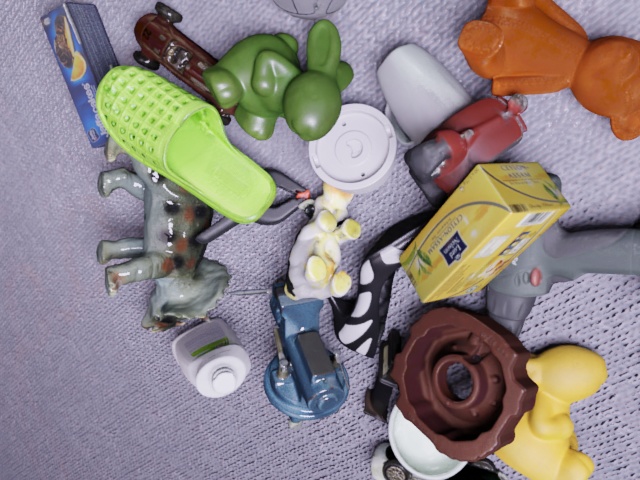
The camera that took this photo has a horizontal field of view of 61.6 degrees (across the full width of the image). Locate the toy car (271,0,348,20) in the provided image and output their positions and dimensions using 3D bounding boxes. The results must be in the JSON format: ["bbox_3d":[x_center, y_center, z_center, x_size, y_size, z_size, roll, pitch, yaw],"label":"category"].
[{"bbox_3d":[-0.015,-0.310,0.622,0.162,0.109,0.102,11,130,29],"label":"toy car"}]

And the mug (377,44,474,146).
[{"bbox_3d":[0.114,-0.169,0.637,0.107,0.081,0.109,57,152,5],"label":"mug"}]

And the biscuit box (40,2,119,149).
[{"bbox_3d":[-0.339,-0.243,0.806,0.059,0.063,0.202,-12,103,28],"label":"biscuit box"}]

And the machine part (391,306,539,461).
[{"bbox_3d":[0.173,0.171,0.656,0.179,0.056,0.179,-6,81,42],"label":"machine part"}]

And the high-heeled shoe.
[{"bbox_3d":[0.106,0.067,0.721,0.249,0.086,0.145,-33,100,31],"label":"high-heeled shoe"}]

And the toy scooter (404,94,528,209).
[{"bbox_3d":[0.164,-0.100,0.592,0.135,0.184,0.075,-36,77,9],"label":"toy scooter"}]

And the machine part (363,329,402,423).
[{"bbox_3d":[0.095,0.201,0.778,0.039,0.084,0.138,9,123,-4],"label":"machine part"}]

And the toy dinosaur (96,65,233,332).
[{"bbox_3d":[-0.224,-0.040,0.795,0.131,0.192,0.404,16,103,56],"label":"toy dinosaur"}]

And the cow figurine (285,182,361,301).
[{"bbox_3d":[0.000,-0.002,0.717,0.068,0.167,0.098,26,150,-27],"label":"cow figurine"}]

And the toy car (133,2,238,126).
[{"bbox_3d":[-0.175,-0.239,0.738,0.202,0.053,0.089,40,109,8],"label":"toy car"}]

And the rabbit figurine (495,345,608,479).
[{"bbox_3d":[0.286,0.204,0.687,0.162,0.122,0.173,32,104,20],"label":"rabbit figurine"}]

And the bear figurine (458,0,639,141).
[{"bbox_3d":[0.249,-0.187,0.537,0.196,0.132,0.120,28,92,19],"label":"bear figurine"}]

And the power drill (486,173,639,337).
[{"bbox_3d":[0.292,0.041,0.612,0.208,0.086,0.231,12,109,46],"label":"power drill"}]

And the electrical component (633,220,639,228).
[{"bbox_3d":[0.386,0.014,0.595,0.078,0.045,0.102,17,115,15],"label":"electrical component"}]

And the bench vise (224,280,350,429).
[{"bbox_3d":[-0.035,0.179,0.777,0.224,0.129,0.240,48,144,40],"label":"bench vise"}]

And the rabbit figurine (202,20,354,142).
[{"bbox_3d":[-0.028,-0.179,0.654,0.159,0.121,0.170,-43,53,-9],"label":"rabbit figurine"}]

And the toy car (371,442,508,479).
[{"bbox_3d":[0.176,0.346,0.790,0.202,0.073,0.056,9,108,21],"label":"toy car"}]

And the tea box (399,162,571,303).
[{"bbox_3d":[0.175,-0.006,0.595,0.169,0.098,0.068,-56,49,46],"label":"tea box"}]
